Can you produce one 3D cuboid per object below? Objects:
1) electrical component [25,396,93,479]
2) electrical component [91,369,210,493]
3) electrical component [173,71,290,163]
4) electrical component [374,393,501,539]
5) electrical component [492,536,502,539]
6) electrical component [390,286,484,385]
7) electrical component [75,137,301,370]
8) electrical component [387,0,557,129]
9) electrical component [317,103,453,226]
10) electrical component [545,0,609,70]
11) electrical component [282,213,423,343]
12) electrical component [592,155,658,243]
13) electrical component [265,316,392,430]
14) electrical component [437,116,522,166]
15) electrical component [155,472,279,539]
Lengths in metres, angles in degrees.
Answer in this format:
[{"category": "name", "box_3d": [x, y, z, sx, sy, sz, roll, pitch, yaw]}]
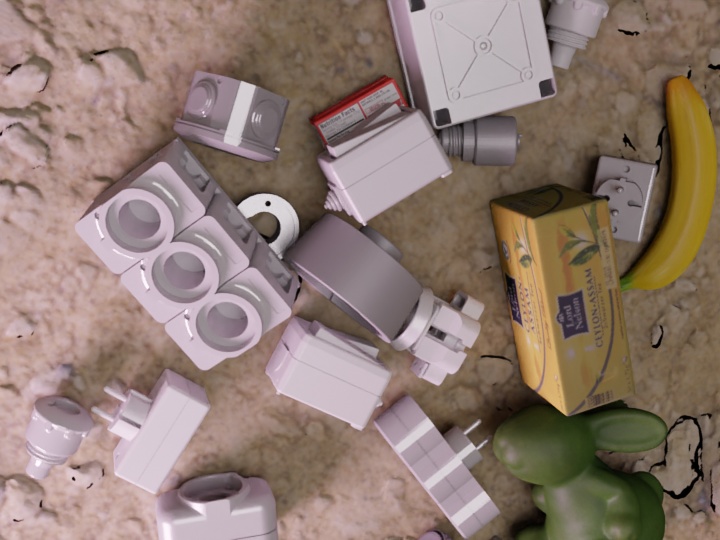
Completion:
[{"category": "electrical component", "box_3d": [-0.240, 0.132, 0.837, 0.048, 0.048, 0.062, 24, 102, -18]}, {"category": "electrical component", "box_3d": [-0.173, 0.118, 0.848, 0.076, 0.047, 0.083, 31, 93, -18]}, {"category": "electrical component", "box_3d": [-0.095, -0.113, 0.801, 0.080, 0.080, 0.051, 16, 93, -17]}, {"category": "electrical component", "box_3d": [0.080, 0.157, 0.918, 0.074, 0.052, 0.138, -38, 108, -4]}, {"category": "electrical component", "box_3d": [0.145, 0.291, 0.951, 0.083, 0.076, 0.047, 42, 90, -19]}, {"category": "electrical component", "box_3d": [0.057, 0.048, 0.886, 0.057, 0.058, 0.078, 28, 94, -21]}, {"category": "electrical component", "box_3d": [-0.128, -0.009, 0.809, 0.089, 0.061, 0.150, -33, 109, 17]}, {"category": "electrical component", "box_3d": [0.088, -0.176, 0.844, 0.109, 0.056, 0.108, -17, 105, -10]}, {"category": "electrical component", "box_3d": [0.010, -0.080, 0.810, 0.096, 0.062, 0.061, -31, 106, -4]}, {"category": "electrical component", "box_3d": [0.170, -0.194, 0.869, 0.048, 0.048, 0.062, 12, 106, -16]}, {"category": "electrical component", "box_3d": [0.000, 0.000, 0.837, 0.108, 0.108, 0.060, 41, 84, -19]}, {"category": "electrical component", "box_3d": [0.214, -0.058, 0.886, 0.047, 0.077, 0.065, 12, 100, 15]}, {"category": "electrical component", "box_3d": [-0.019, 0.082, 0.871, 0.096, 0.062, 0.061, 26, 95, -18]}, {"category": "electrical component", "box_3d": [0.093, -0.104, 0.871, 0.078, 0.040, 0.040, 1, 102, 1]}, {"category": "electrical component", "box_3d": [-0.117, 0.204, 0.878, 0.095, 0.054, 0.059, -7, 104, -13]}]
